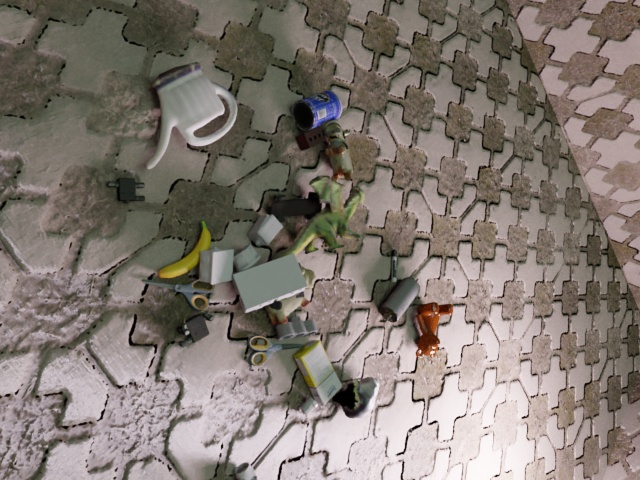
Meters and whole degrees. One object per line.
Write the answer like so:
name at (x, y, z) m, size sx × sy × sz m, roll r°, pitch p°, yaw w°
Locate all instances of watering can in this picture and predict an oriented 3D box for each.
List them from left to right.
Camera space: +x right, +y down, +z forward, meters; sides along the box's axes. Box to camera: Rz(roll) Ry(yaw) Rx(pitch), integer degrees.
watering can at (-0.377, -0.351, 1.405) m, size 0.353 × 0.103 × 0.222 m, roll -41°, pitch 107°, yaw -36°

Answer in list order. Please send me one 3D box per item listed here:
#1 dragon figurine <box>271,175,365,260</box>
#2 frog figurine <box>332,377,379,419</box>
dragon figurine at (0.005, -0.082, 1.630) m, size 0.413 × 0.122 × 0.241 m, roll -15°, pitch 100°, yaw -39°
frog figurine at (0.141, 0.508, 1.660) m, size 0.158 × 0.124 × 0.136 m, roll 18°, pitch 104°, yaw -45°
